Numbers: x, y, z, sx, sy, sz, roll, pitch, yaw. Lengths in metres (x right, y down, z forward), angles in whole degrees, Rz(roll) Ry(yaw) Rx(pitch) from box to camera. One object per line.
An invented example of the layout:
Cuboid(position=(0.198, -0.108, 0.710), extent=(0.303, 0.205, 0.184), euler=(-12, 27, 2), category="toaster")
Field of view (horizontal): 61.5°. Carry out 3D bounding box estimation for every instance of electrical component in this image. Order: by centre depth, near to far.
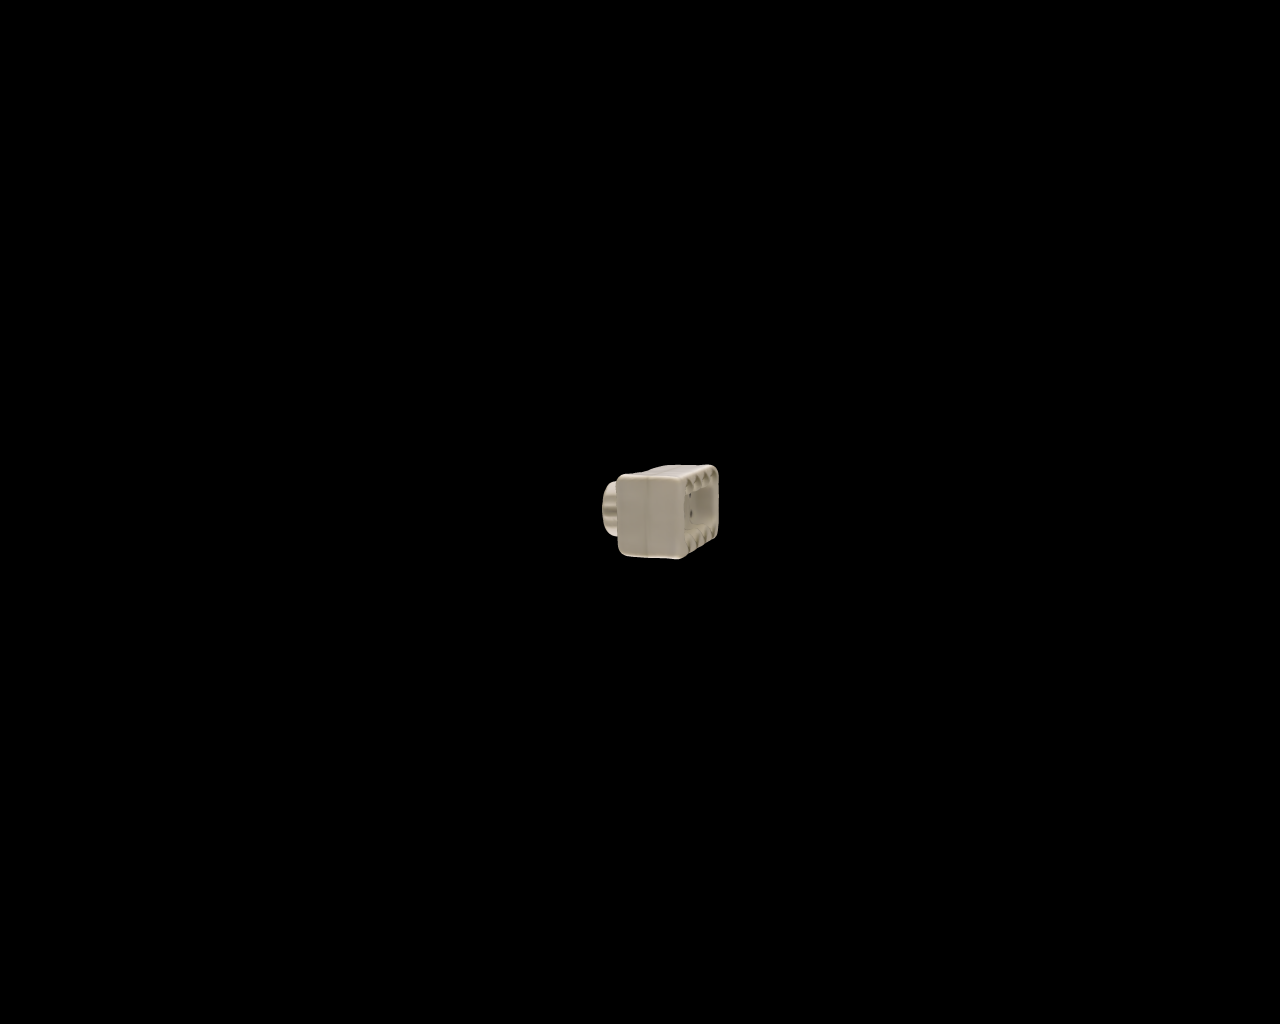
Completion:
Cuboid(position=(0.001, -0.003, 0.650), extent=(0.076, 0.047, 0.083), euler=(3, 8, 19), category="electrical component")
